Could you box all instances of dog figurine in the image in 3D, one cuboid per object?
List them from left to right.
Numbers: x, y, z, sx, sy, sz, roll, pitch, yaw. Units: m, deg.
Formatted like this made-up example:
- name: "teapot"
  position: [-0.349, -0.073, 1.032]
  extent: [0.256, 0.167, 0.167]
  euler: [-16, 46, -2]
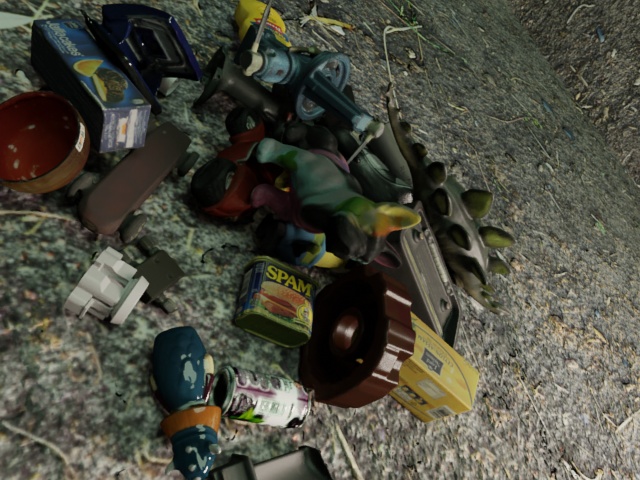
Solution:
- name: "dog figurine"
  position: [0.028, -0.054, 0.697]
  extent: [0.219, 0.108, 0.191]
  euler: [29, 35, 14]

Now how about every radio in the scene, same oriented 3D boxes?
- name: "radio"
  position: [0.143, 0.064, 0.810]
  extent: [0.229, 0.073, 0.131]
  euler: [66, 33, -22]

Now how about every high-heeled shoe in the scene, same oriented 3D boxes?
- name: "high-heeled shoe"
  position: [0.096, -0.111, 0.997]
  extent: [0.248, 0.086, 0.145]
  euler: [45, 5, -33]

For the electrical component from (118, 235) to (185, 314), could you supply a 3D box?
- name: "electrical component"
  position: [-0.191, 0.041, 0.625]
  extent: [0.094, 0.021, 0.063]
  euler: [49, 39, 0]

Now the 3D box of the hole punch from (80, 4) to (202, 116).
- name: "hole punch"
  position: [-0.228, -0.244, 0.698]
  extent: [0.116, 0.092, 0.142]
  euler: [42, -10, 26]

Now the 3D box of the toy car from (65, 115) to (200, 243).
- name: "toy car"
  position: [-0.225, -0.079, 0.664]
  extent: [0.089, 0.053, 0.202]
  euler: [36, 43, -13]

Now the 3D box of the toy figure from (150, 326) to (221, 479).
- name: "toy figure"
  position: [-0.133, 0.165, 0.548]
  extent: [0.057, 0.064, 0.154]
  euler: [19, 46, -52]

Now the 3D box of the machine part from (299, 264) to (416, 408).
- name: "machine part"
  position: [0.044, 0.120, 0.667]
  extent: [0.056, 0.179, 0.179]
  euler: [27, 44, -28]

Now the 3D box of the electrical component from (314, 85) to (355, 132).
- name: "electrical component"
  position: [0.009, -0.269, 1.028]
  extent: [0.115, 0.058, 0.134]
  euler: [19, 48, -34]

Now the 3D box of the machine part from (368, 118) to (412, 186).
- name: "machine part"
  position: [0.163, -0.145, 1.056]
  extent: [0.079, 0.079, 0.243]
  euler: [-9, 67, -46]

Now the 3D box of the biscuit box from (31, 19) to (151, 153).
- name: "biscuit box"
  position: [-0.281, -0.191, 0.649]
  extent: [0.059, 0.062, 0.203]
  euler: [-20, 57, -41]

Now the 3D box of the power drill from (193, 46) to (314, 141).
- name: "power drill"
  position: [-0.094, -0.209, 0.869]
  extent: [0.207, 0.086, 0.232]
  euler: [21, 46, -25]

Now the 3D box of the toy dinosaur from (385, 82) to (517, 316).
- name: "toy dinosaur"
  position: [0.202, -0.039, 0.865]
  extent: [0.105, 0.199, 0.470]
  euler: [-43, 109, -14]

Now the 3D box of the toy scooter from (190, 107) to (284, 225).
- name: "toy scooter"
  position: [-0.103, -0.088, 0.767]
  extent: [0.135, 0.075, 0.184]
  euler: [51, 44, -41]

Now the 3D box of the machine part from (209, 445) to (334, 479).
- name: "machine part"
  position: [-0.049, 0.257, 0.573]
  extent: [0.139, 0.039, 0.084]
  euler: [-1, 55, -41]

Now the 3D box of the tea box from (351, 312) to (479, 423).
- name: "tea box"
  position: [0.127, 0.172, 0.753]
  extent: [0.169, 0.098, 0.068]
  euler: [43, 45, -10]

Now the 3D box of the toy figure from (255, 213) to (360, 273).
- name: "toy figure"
  position: [0.000, 0.000, 0.780]
  extent: [0.180, 0.089, 0.082]
  euler: [15, 56, -38]

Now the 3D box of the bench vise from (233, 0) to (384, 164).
- name: "bench vise"
  position: [-0.007, -0.232, 0.810]
  extent: [0.241, 0.129, 0.223]
  euler: [43, 16, 17]
